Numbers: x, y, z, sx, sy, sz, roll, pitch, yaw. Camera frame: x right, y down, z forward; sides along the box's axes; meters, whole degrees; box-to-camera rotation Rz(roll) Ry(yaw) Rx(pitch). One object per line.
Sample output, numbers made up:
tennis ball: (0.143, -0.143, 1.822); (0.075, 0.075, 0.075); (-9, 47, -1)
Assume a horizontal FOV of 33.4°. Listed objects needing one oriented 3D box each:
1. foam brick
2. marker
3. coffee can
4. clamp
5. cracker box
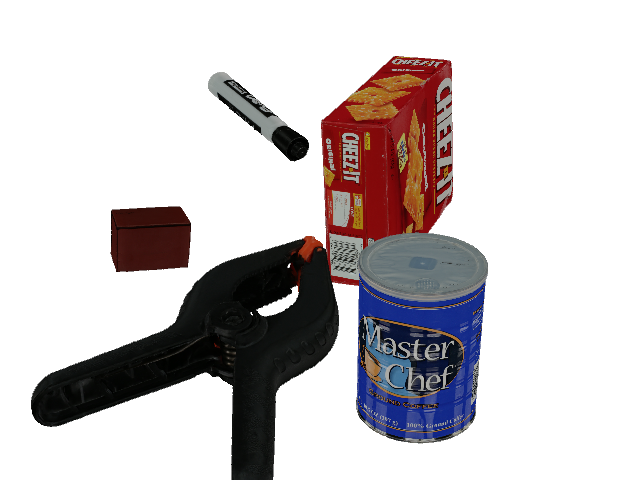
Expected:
foam brick: (-0.180, -0.002, 1.126); (0.078, 0.051, 0.053); (-3, 23, -17)
marker: (-0.045, -0.089, 0.766); (0.020, 0.020, 0.121); (0, 30, -38)
coffee can: (0.081, 0.078, 0.872); (0.103, 0.140, 0.103); (0, 27, 0)
clamp: (-0.036, 0.057, 0.506); (0.120, 0.039, 0.171); (30, 48, 25)
cracker box: (0.072, -0.073, 1.046); (0.072, 0.164, 0.213); (8, 27, 21)
